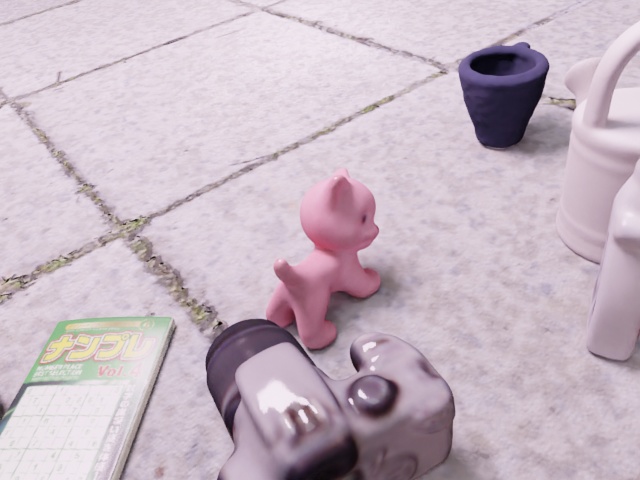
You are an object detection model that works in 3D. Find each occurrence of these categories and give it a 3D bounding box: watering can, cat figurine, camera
[{"bbox_3d":[0.246,-0.086,0.454,0.101,0.194,0.172,-25,41,-17],"label":"watering can"},{"bbox_3d":[0.004,0.002,0.460,0.067,0.118,0.128,19,47,31],"label":"cat figurine"},{"bbox_3d":[-0.009,0.098,0.359,0.143,0.101,0.136,-25,41,-18],"label":"camera"}]

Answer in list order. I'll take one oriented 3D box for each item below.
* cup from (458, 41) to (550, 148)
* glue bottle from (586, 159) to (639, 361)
[{"bbox_3d":[0.203,-0.159,0.631,0.091,0.095,0.118,16,46,29],"label":"cup"},{"bbox_3d":[0.209,-0.002,0.377,0.037,0.173,0.078,12,44,25],"label":"glue bottle"}]
